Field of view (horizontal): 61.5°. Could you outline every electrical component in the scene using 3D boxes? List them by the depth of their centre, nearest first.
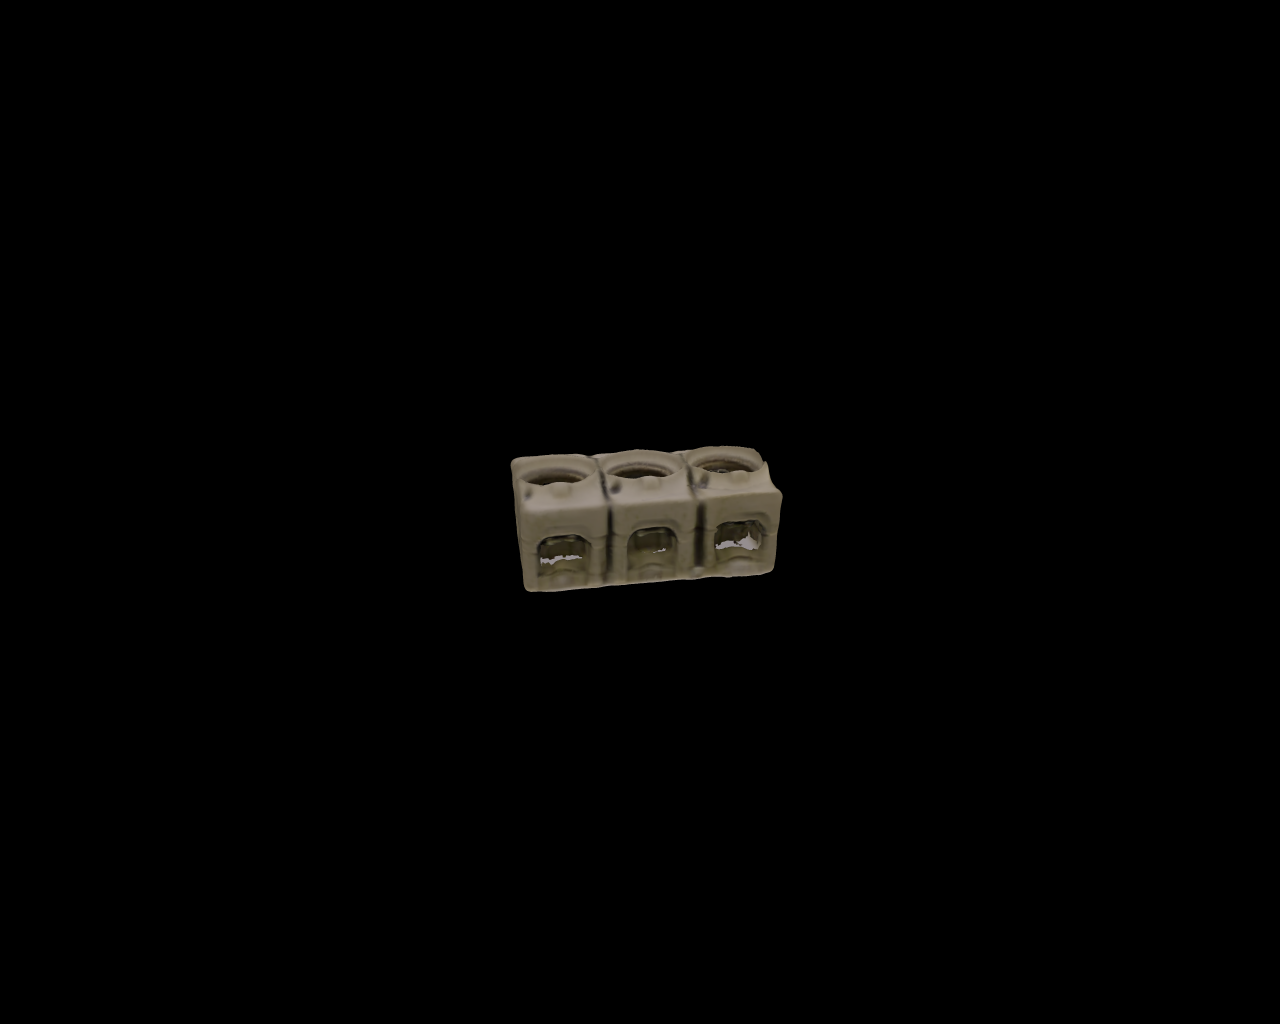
[{"bbox_3d":[0.001,-0.003,0.650,0.150,0.061,0.090,-4,24,-9],"label":"electrical component"}]
